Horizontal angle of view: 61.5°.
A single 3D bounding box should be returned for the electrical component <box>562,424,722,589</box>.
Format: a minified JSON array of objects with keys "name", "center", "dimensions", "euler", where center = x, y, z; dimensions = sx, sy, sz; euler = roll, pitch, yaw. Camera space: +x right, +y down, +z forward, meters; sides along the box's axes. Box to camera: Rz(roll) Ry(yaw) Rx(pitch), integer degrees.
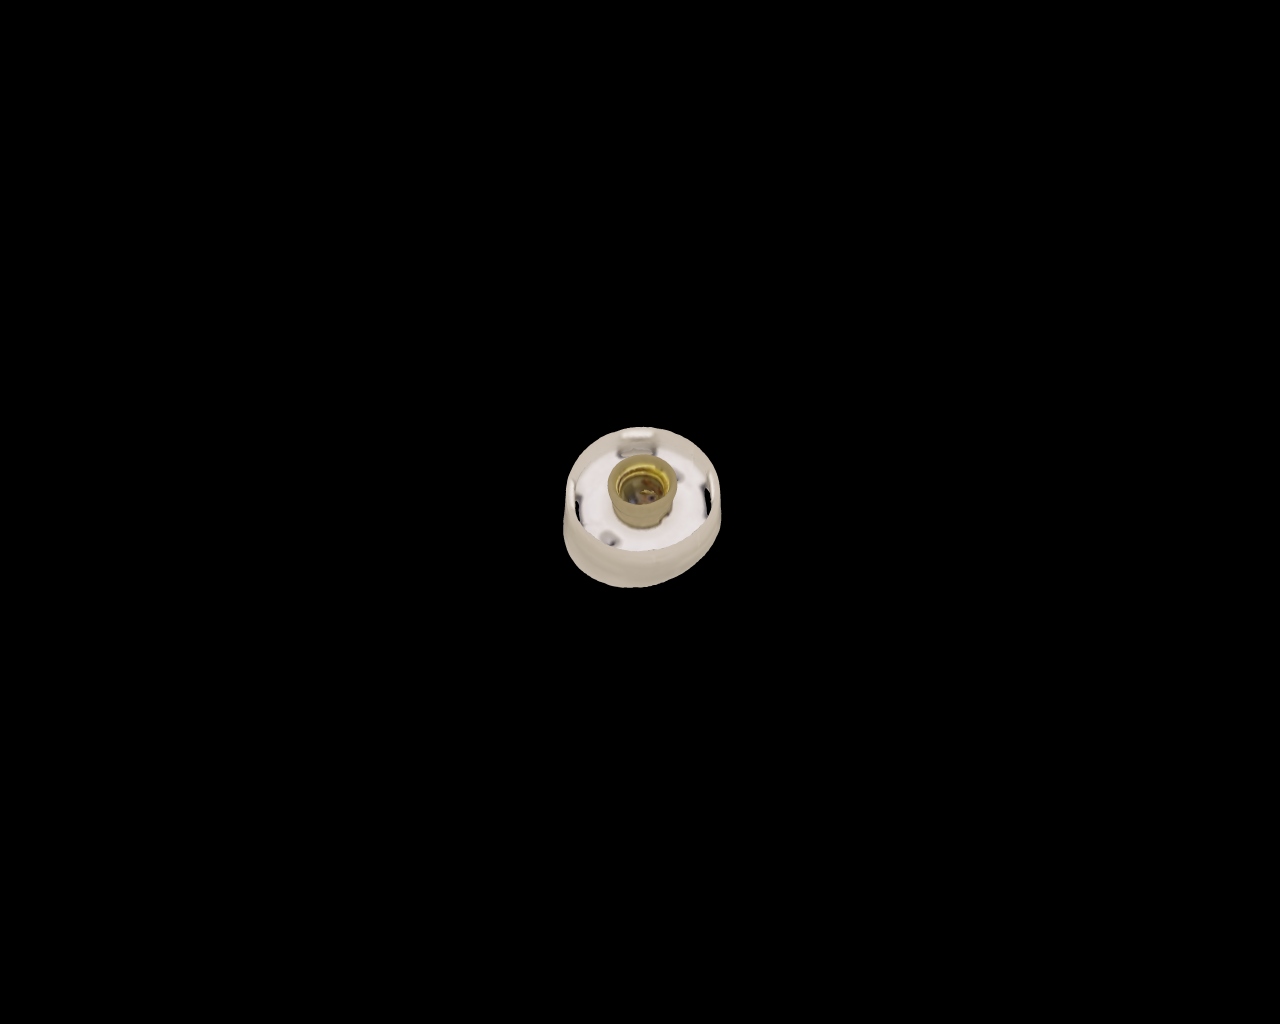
[{"name":"electrical component","center":[0.001,-0.003,0.650],"dimensions":[0.099,0.099,0.064],"euler":[0,-32,0]}]
